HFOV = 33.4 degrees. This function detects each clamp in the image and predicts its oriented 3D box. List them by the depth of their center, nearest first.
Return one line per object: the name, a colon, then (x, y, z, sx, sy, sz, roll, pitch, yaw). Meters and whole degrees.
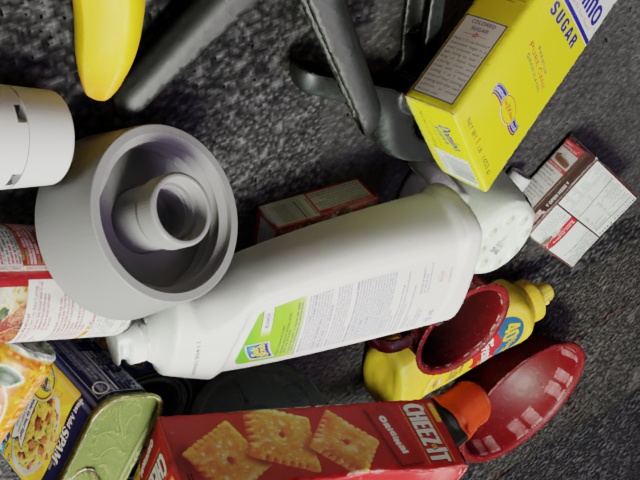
clamp: (-0.010, -0.147, 0.581, 0.164, 0.036, 0.210, 7, 120, -30)
clamp: (0.063, -0.112, 0.703, 0.120, 0.039, 0.171, -43, 144, 9)

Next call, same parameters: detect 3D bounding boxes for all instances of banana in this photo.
banana: (-0.120, -0.146, 0.500, 0.069, 0.037, 0.197, -24, 143, 2)

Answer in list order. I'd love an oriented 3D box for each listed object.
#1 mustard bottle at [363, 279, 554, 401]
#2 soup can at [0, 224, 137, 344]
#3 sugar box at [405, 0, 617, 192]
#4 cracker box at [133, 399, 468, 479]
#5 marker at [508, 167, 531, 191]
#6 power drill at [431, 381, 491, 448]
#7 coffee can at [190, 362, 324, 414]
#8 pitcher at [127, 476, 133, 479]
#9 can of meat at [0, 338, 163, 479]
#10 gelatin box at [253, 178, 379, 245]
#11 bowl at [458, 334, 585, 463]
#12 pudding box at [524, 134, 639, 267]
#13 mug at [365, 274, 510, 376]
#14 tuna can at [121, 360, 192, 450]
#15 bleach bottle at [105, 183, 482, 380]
mustard bottle: (0.131, 0.083, 0.951, 0.191, 0.058, 0.096, -26, 151, -23)
soup can: (-0.160, 0.024, 0.609, 0.102, 0.069, 0.069, 0, 127, -44)
sugar box: (0.131, -0.129, 0.703, 0.176, 0.048, 0.093, -53, 146, -11)
cracker box: (-0.027, 0.192, 0.733, 0.213, 0.072, 0.164, 2, 130, -30)
marker: (0.135, -0.007, 0.895, 0.020, 0.020, 0.121, 9, 121, -47)
power drill: (0.060, 0.218, 0.969, 0.184, 0.057, 0.188, -23, 157, -49)
coffee can: (-0.043, 0.177, 0.847, 0.102, 0.103, 0.140, -28, 142, -19)
pitcher: (-0.147, 0.312, 0.864, 0.144, 0.149, 0.243, -39, 152, -38)
can of meat: (-0.160, 0.116, 0.682, 0.057, 0.084, 0.102, 6, 117, -54)
gelatin box: (-0.005, 0.001, 0.762, 0.089, 0.030, 0.073, -17, 138, -30)
bowl: (0.188, 0.148, 1.075, 0.161, 0.055, 0.162, -25, 141, -22)
pudding box: (0.220, -0.031, 0.933, 0.090, 0.039, 0.113, -49, 145, 11)
mug: (0.081, 0.052, 0.851, 0.117, 0.082, 0.093, -25, 141, -23)
tuna can: (-0.134, 0.113, 0.754, 0.086, 0.034, 0.086, -25, 141, -22)
bleach bottle: (-0.017, 0.033, 0.708, 0.250, 0.068, 0.103, -12, 134, -26)
